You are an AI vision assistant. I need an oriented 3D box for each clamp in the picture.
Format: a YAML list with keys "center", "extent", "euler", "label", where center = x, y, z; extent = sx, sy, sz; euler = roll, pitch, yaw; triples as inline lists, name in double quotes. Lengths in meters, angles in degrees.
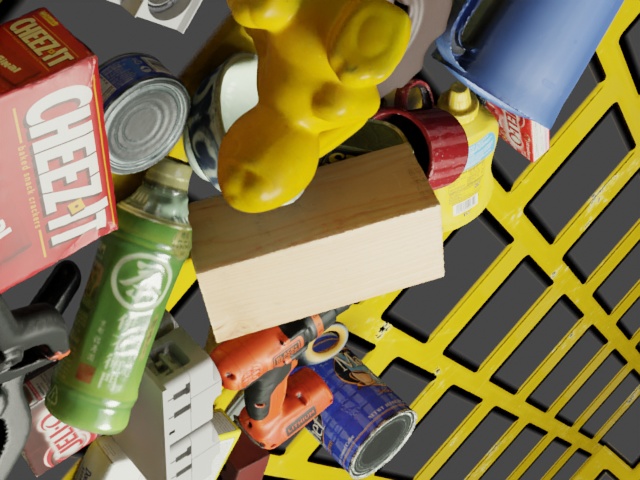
- center: [-0.236, 0.079, 0.738]
  extent: [0.120, 0.039, 0.171]
  euler: [-31, 164, 5]
  label: "clamp"
- center: [-0.255, 0.115, 0.823]
  extent: [0.164, 0.036, 0.210]
  euler: [-19, 124, -43]
  label: "clamp"

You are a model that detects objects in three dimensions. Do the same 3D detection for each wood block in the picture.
- center: [-0.006, 0.001, 0.914]
  extent: [0.206, 0.090, 0.091]
  euler: [-16, 135, -6]
  label: "wood block"

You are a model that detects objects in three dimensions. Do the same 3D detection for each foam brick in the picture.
- center: [-0.099, 0.264, 1.237]
  extent: [0.051, 0.053, 0.078]
  euler: [-20, 140, -40]
  label: "foam brick"

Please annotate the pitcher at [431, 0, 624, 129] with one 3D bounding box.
- center: [0.212, -0.236, 0.974]
  extent: [0.243, 0.145, 0.149]
  euler: [-59, -179, 13]
  label: "pitcher"

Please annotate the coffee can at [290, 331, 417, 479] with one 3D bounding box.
- center: [0.026, 0.187, 1.220]
  extent: [0.102, 0.140, 0.103]
  euler: [-33, 148, -24]
  label: "coffee can"

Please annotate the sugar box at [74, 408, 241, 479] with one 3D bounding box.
- center: [-0.172, 0.234, 1.112]
  extent: [0.175, 0.048, 0.093]
  euler: [-2, 127, -48]
  label: "sugar box"

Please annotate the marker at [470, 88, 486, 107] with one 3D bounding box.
- center: [0.167, -0.134, 1.140]
  extent: [0.020, 0.020, 0.121]
  euler: [-35, 149, -21]
  label: "marker"

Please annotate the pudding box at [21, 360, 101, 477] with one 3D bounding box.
- center: [-0.228, 0.148, 0.936]
  extent: [0.090, 0.039, 0.113]
  euler: [-33, 147, -23]
  label: "pudding box"

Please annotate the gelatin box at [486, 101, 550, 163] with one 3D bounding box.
- center: [0.210, -0.133, 1.142]
  extent: [0.030, 0.073, 0.089]
  euler: [-41, 150, -10]
  label: "gelatin box"

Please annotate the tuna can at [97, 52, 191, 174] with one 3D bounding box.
- center: [-0.136, -0.090, 0.773]
  extent: [0.086, 0.034, 0.086]
  euler: [-33, 148, -24]
  label: "tuna can"

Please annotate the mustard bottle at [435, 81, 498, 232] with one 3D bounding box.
- center: [0.141, -0.091, 1.116]
  extent: [0.096, 0.058, 0.191]
  euler: [-27, 146, -16]
  label: "mustard bottle"

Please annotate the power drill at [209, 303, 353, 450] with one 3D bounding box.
- center: [-0.026, 0.120, 1.083]
  extent: [0.184, 0.057, 0.188]
  euler: [-33, 147, -22]
  label: "power drill"

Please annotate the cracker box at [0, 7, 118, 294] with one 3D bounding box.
- center: [-0.237, -0.028, 0.675]
  extent: [0.213, 0.072, 0.164]
  euler: [-31, 148, -28]
  label: "cracker box"

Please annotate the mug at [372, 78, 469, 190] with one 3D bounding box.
- center: [0.090, -0.096, 1.025]
  extent: [0.081, 0.093, 0.117]
  euler: [-16, 107, -51]
  label: "mug"

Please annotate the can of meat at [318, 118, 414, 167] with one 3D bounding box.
- center: [0.020, -0.065, 0.968]
  extent: [0.101, 0.057, 0.084]
  euler: [7, 127, -29]
  label: "can of meat"

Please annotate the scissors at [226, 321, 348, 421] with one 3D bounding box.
- center: [-0.039, 0.149, 1.183]
  extent: [0.096, 0.016, 0.202]
  euler: [15, 117, -27]
  label: "scissors"

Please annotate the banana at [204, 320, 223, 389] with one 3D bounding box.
- center: [-0.105, 0.106, 1.051]
  extent: [0.069, 0.037, 0.198]
  euler: [-14, 137, -48]
  label: "banana"
